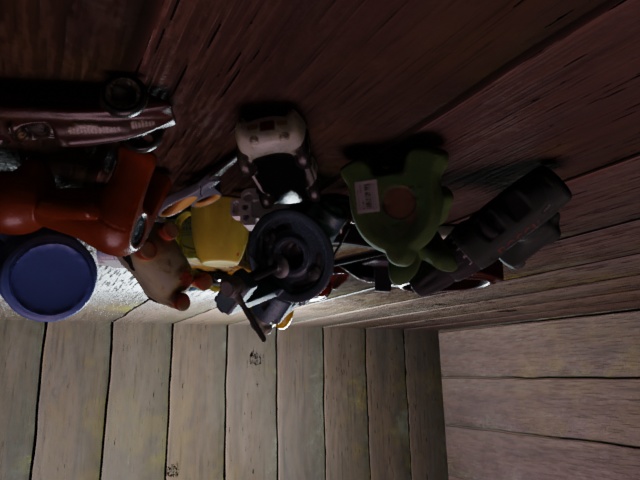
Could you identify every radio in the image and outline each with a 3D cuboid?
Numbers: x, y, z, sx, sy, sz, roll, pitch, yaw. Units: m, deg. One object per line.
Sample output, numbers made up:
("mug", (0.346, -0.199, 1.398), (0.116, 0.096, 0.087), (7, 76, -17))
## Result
("radio", (-0.002, -0.003, 0.867), (0.131, 0.073, 0.230), (10, 162, -39))

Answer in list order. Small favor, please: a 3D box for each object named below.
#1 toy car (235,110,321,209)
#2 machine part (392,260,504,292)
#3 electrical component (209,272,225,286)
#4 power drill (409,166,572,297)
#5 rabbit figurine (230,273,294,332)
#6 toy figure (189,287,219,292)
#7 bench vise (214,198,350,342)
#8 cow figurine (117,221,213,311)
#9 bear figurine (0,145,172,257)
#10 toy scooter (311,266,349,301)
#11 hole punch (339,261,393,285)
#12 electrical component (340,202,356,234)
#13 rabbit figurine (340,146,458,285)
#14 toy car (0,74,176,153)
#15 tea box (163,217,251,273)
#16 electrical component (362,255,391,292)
("toy car", (-0.041, -0.081, 0.588), (0.074, 0.056, 0.201), (-8, 167, 3))
("machine part", (0.252, 0.053, 1.091), (0.201, 0.087, 0.201), (-14, 163, 40))
("electrical component", (-0.200, 0.072, 0.987), (0.063, 0.021, 0.094), (1, 170, -4))
("power drill", (0.244, -0.002, 0.746), (0.232, 0.086, 0.207), (-45, 150, 24))
("rabbit figurine", (-0.098, 0.094, 1.025), (0.173, 0.162, 0.122), (-1, 177, 37))
("toy figure", (-0.237, 0.069, 1.137), (0.180, 0.082, 0.089), (0, -173, -36))
("bench vise", (-0.062, 0.048, 0.680), (0.223, 0.129, 0.240), (-45, 170, 24))
("cow figurine", (-0.253, 0.009, 0.756), (0.127, 0.085, 0.194), (-1, 130, 39))
("bear figurine", (-0.290, -0.054, 0.616), (0.196, 0.132, 0.120), (17, 166, 3))
("toy scooter", (0.006, 0.061, 1.081), (0.184, 0.075, 0.135), (-35, 155, 22))
("hole punch", (0.095, 0.022, 0.991), (0.142, 0.092, 0.116), (5, -168, -35))
("electrical component", (0.070, -0.038, 0.742), (0.102, 0.078, 0.045), (3, -165, -36))
("rabbit figurine", (0.117, -0.032, 0.652), (0.121, 0.159, 0.170), (-17, 177, 21))
("toy car", (-0.233, -0.107, 0.474), (0.202, 0.053, 0.089), (2, 163, -7))
("tea box", (-0.190, 0.012, 0.926), (0.098, 0.068, 0.169), (-2, 168, 12))
("electrical component", (0.109, 0.025, 0.894), (0.075, 0.119, 0.048), (7, 164, -22))
